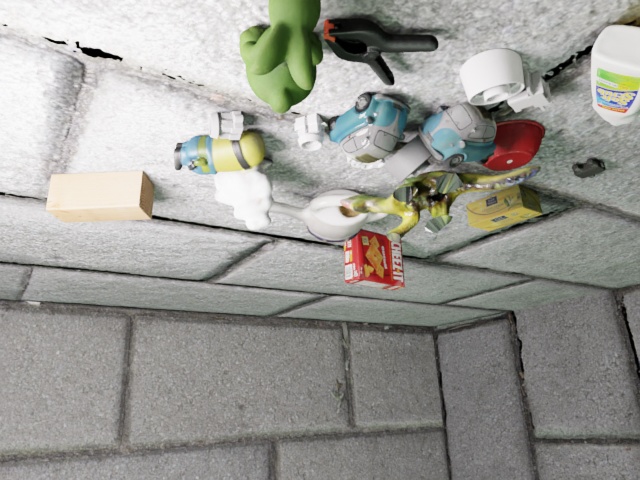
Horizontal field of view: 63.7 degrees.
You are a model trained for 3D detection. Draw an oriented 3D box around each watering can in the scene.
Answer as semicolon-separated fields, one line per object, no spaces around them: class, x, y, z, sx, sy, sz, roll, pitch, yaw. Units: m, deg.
watering can;0.004;-0.067;1.322;0.348;0.105;0.221;-1;162;-6

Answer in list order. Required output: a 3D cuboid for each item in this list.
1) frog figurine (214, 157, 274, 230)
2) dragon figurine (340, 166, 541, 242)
frog figurine;-0.164;-0.101;1.108;0.137;0.162;0.121;-9;158;17
dragon figurine;0.242;-0.116;1.123;0.409;0.120;0.247;-15;-158;11
